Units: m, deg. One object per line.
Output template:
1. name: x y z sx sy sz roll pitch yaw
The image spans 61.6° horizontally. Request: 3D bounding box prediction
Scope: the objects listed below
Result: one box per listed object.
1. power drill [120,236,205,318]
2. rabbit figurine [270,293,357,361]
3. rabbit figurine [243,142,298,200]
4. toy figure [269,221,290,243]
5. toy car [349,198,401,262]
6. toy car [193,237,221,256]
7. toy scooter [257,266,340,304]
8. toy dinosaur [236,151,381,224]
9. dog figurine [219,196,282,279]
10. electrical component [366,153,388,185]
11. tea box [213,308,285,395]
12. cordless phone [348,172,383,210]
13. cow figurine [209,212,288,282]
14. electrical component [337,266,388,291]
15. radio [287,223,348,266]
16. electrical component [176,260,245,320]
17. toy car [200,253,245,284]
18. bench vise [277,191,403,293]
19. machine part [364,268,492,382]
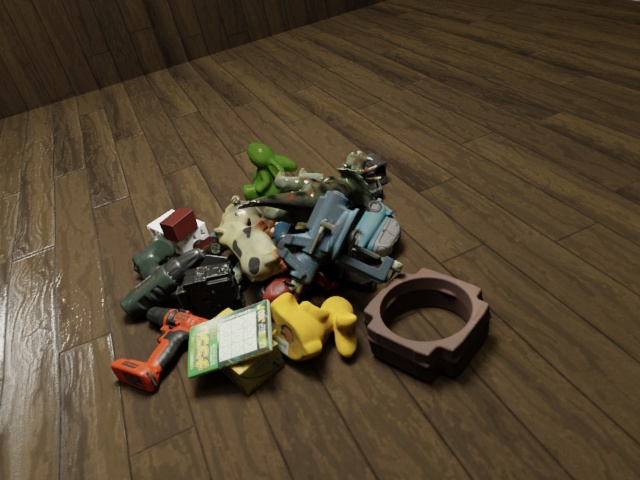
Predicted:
1. power drill: -0.374 0.069 1.280 0.232 0.085 0.207 -43 37 1
2. rabbit figurine: 0.005 0.158 1.055 0.163 0.121 0.173 14 24 42
3. rabbit figurine: -0.153 -0.195 1.535 0.159 0.170 0.121 9 41 29
4. toy figure: -0.100 -0.032 1.390 0.058 0.064 0.155 -41 30 13
5. toy car: 0.136 -0.012 1.257 0.103 0.109 0.162 22 55 16
6. toy car: -0.246 -0.016 1.420 0.089 0.053 0.202 -1 32 48
7. toy scooter: -0.038 0.106 1.171 0.135 0.075 0.184 18 41 36
8. toy dinosaur: 0.002 -0.100 1.254 0.192 0.131 0.405 6 24 30
9. dog figurine: -0.152 -0.007 1.286 0.121 0.172 0.191 -38 34 -14
10. electrical component: 0.145 -0.208 1.543 0.048 0.074 0.119 -25 41 -19
11. tea box: -0.163 0.216 1.062 0.170 0.068 0.098 23 50 41
12. cordless phone: 0.078 -0.150 1.499 0.147 0.088 0.184 -23 25 -13
13. cow figurine: -0.163 0.013 1.195 0.127 0.085 0.195 -30 54 -5
14. electrical component: 0.088 0.079 1.190 0.102 0.045 0.078 17 47 36
15. radio: -0.003 -0.004 1.247 0.131 0.073 0.230 -7 16 5
16. electrical component: -0.244 0.116 1.184 0.134 0.114 0.058 -14 32 5
17. toy car: -0.260 0.071 1.296 0.202 0.056 0.073 5 45 34
18. bench vise: 0.042 0.028 1.068 0.241 0.128 0.223 25 75 5
19. machine part: 0.201 0.155 1.017 0.201 0.087 0.201 20 45 37
